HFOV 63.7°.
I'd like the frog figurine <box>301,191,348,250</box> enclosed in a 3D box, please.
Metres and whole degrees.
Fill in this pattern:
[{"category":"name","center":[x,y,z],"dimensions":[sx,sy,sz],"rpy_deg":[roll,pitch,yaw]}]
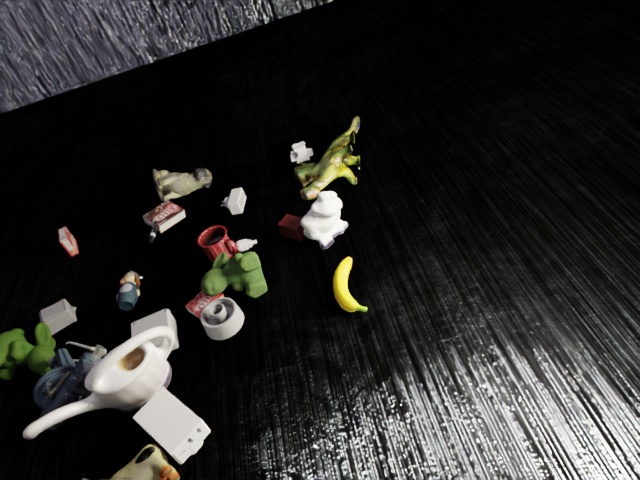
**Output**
[{"category":"frog figurine","center":[0.005,-0.075,1.483],"dimensions":[0.138,0.156,0.125],"rpy_deg":[-30,40,-12]}]

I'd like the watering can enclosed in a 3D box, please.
[{"category":"watering can","center":[-0.470,0.334,1.173],"dimensions":[0.351,0.219,0.105],"rpy_deg":[-40,61,-20]}]

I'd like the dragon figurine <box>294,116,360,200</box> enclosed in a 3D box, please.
[{"category":"dragon figurine","center":[0.017,-0.274,1.751],"dimensions":[0.242,0.120,0.421],"rpy_deg":[-12,39,20]}]
